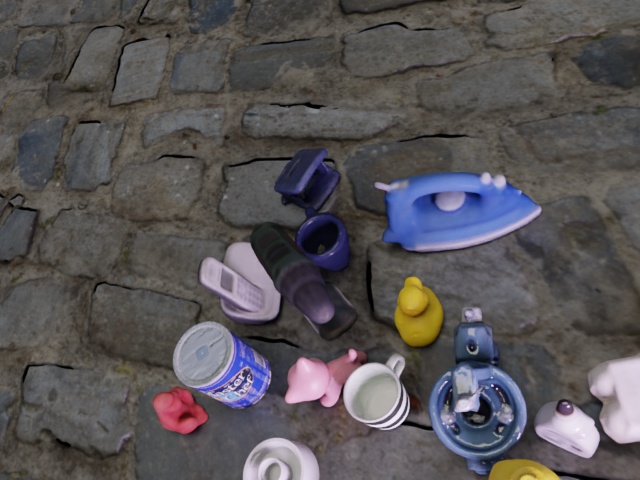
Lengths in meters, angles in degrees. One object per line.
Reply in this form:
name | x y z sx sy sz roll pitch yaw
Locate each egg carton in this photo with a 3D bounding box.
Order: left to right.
egg carton | 0.424 0.195 0.722 0.150 0.070 0.107 -15 57 15

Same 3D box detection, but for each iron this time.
iron | 0.216 -0.068 0.919 0.257 0.142 0.118 -7 59 19

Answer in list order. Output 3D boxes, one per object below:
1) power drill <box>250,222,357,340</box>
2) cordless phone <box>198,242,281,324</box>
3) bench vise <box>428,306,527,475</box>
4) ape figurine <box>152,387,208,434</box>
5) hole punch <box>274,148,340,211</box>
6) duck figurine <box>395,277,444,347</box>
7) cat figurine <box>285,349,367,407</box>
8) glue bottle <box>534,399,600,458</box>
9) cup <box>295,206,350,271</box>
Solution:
power drill | -0.018 0.075 0.893 0.075 0.209 0.229 -40 54 -3
cordless phone | -0.140 0.053 0.972 0.094 0.185 0.147 -13 57 16
bench vise | 0.185 0.180 0.739 0.121 0.220 0.207 -22 55 10
ape figurine | -0.239 0.276 0.940 0.076 0.092 0.077 -17 56 13
hole punch | -0.034 -0.122 1.088 0.100 0.091 0.109 23 72 32
duck figurine | 0.146 0.107 0.881 0.077 0.086 0.104 -7 59 20
cat figurine | 0.007 0.202 0.864 0.127 0.118 0.067 -29 54 5
glue bottle | 0.299 0.221 0.695 0.077 0.174 0.037 22 72 32
cup | 0.009 0.004 0.994 0.091 0.095 0.117 -28 55 6
